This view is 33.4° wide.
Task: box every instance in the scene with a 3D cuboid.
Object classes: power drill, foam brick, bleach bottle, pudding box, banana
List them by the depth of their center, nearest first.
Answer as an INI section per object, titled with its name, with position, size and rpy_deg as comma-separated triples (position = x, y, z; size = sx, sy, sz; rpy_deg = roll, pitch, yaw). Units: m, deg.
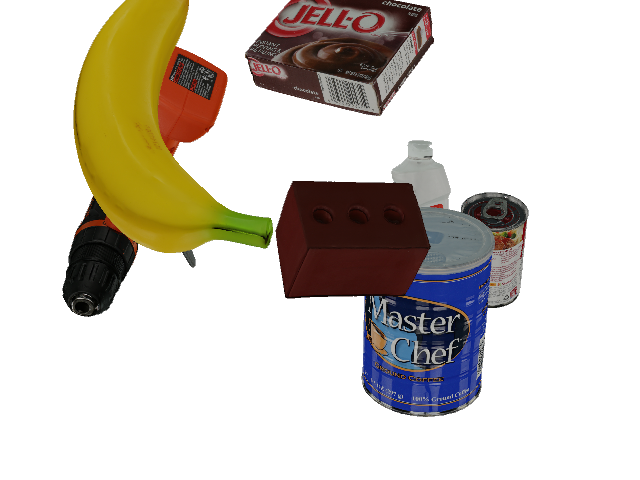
[banana]
position = -0.077, -0.057, 0.482
size = 0.069, 0.037, 0.198
rpy_deg = -6, 46, -17
[foam brick]
position = 0.017, 0.000, 0.643
size = 0.078, 0.053, 0.051
rpy_deg = -1, -37, -17
[pudding box]
position = 0.015, -0.144, 0.794
size = 0.114, 0.090, 0.039
rpy_deg = 19, -32, 26
[power drill]
position = -0.144, -0.049, 0.851
size = 0.057, 0.188, 0.184
rpy_deg = 26, 32, -16
[bleach bottle]
position = 0.111, 0.000, 1.347
size = 0.102, 0.251, 0.068
rpy_deg = -3, 16, -18

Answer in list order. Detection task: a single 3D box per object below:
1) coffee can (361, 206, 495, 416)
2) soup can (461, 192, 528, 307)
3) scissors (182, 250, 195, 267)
[coffee can]
position = 0.086, 0.057, 0.874
size = 0.103, 0.140, 0.103
rpy_deg = 0, 28, 0
[soup can]
position = 0.177, 0.010, 1.105
size = 0.068, 0.102, 0.068
rpy_deg = -2, 35, 1
[scissors]
position = -0.177, -0.075, 1.210
size = 0.016, 0.201, 0.096
rpy_deg = -20, 21, 43
